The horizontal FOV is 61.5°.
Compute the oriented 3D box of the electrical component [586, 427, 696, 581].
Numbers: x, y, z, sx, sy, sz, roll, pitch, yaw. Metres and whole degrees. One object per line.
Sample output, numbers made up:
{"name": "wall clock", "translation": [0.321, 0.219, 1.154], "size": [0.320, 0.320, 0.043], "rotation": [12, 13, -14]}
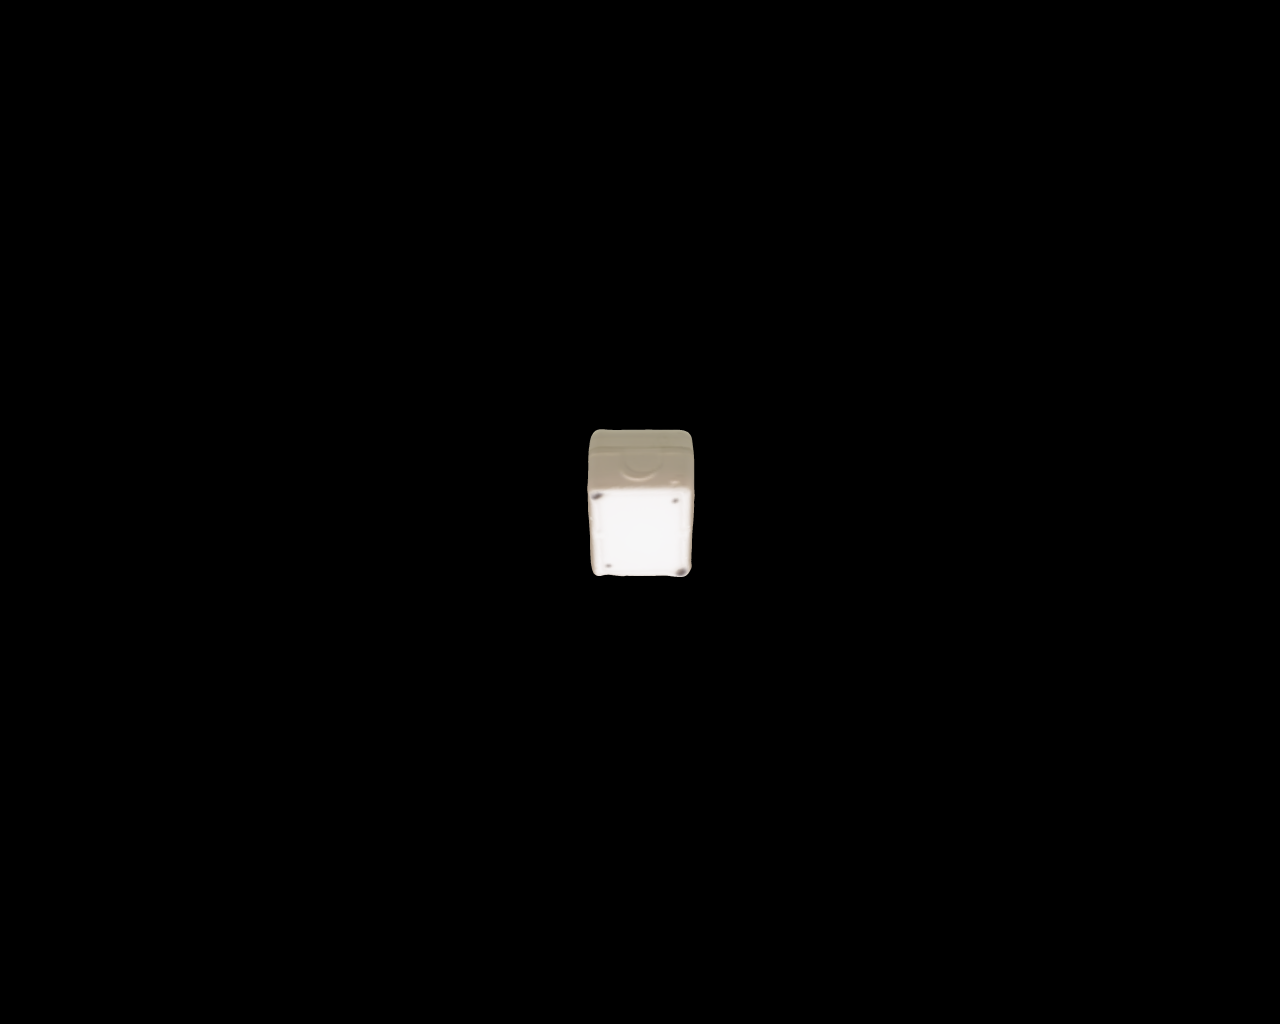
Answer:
{"name": "electrical component", "translation": [0.001, -0.003, 0.650], "size": [0.062, 0.061, 0.096], "rotation": [0, -43, 0]}
